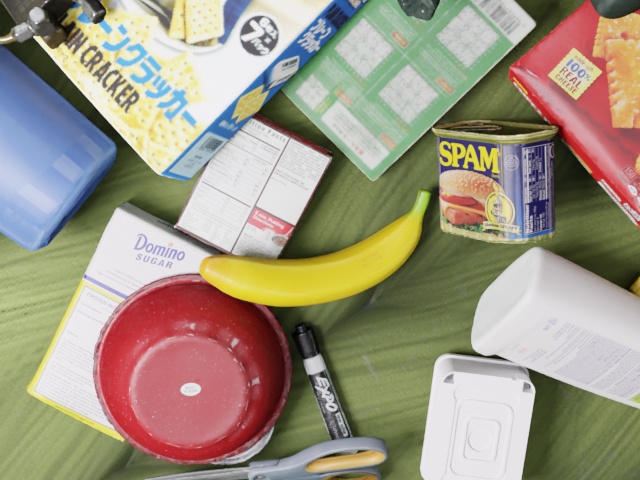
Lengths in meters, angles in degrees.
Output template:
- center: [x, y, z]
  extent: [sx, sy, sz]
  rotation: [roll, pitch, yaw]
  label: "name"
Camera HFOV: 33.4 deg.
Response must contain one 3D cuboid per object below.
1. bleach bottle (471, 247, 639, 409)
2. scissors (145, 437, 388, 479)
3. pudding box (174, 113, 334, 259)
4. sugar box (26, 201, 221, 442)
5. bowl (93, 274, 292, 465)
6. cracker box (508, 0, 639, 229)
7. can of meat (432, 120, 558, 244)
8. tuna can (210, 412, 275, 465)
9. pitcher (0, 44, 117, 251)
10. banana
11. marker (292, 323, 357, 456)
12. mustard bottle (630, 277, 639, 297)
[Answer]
- center: [0.255, 0.097, 0.857]
  extent: [0.250, 0.068, 0.103]
  rotation: [26, 140, -9]
  label: "bleach bottle"
- center: [-0.036, 0.200, 0.895]
  extent: [0.202, 0.016, 0.096]
  rotation: [-15, 142, 14]
  label: "scissors"
- center: [-0.053, -0.041, 0.859]
  extent: [0.090, 0.039, 0.113]
  rotation: [28, 98, -3]
  label: "pudding box"
- center: [-0.161, 0.067, 0.879]
  extent: [0.093, 0.048, 0.176]
  rotation: [28, 97, -5]
  label: "sugar box"
- center: [-0.101, 0.111, 0.838]
  extent: [0.162, 0.055, 0.162]
  rotation: [-1, 101, -3]
  label: "bowl"
- center: [0.275, -0.135, 0.801]
  extent: [0.214, 0.072, 0.164]
  rotation: [-40, 85, 9]
  label: "cracker box"
- center: [0.135, -0.046, 0.822]
  extent: [0.057, 0.102, 0.084]
  rotation: [-13, 106, -31]
  label: "can of meat"
- center: [-0.079, 0.142, 0.896]
  extent: [0.086, 0.033, 0.086]
  rotation: [0, 100, 1]
  label: "tuna can"
- center: [-0.286, -0.097, 0.819]
  extent: [0.242, 0.149, 0.145]
  rotation: [39, 83, -9]
  label: "pitcher"
- center: [0.002, 0.017, 0.848]
  extent: [0.197, 0.037, 0.069]
  rotation: [-19, 105, -17]
  label: "banana"
- center: [0.003, 0.127, 0.898]
  extent: [0.020, 0.020, 0.121]
  rotation: [-19, 100, 5]
  label: "marker"
- center: [0.328, -0.012, 0.841]
  extent: [0.192, 0.058, 0.096]
  rotation: [-38, 80, 9]
  label: "mustard bottle"
